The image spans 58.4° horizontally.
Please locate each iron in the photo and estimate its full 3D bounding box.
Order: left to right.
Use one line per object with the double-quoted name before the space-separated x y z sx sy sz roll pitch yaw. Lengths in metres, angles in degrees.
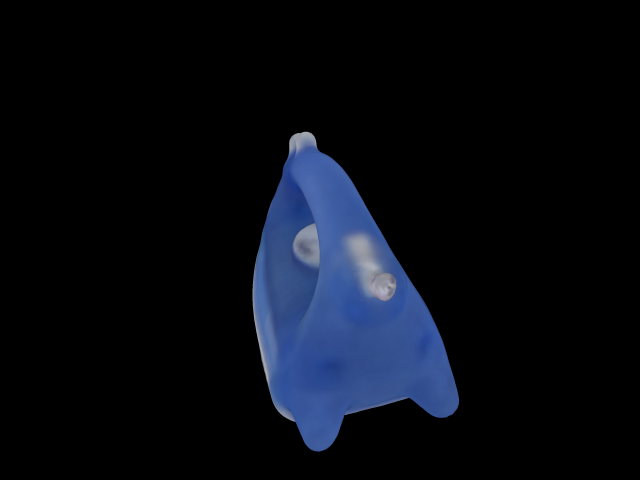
"iron" 0.004 0.001 0.400 0.119 0.141 0.257 -11 43 -12
